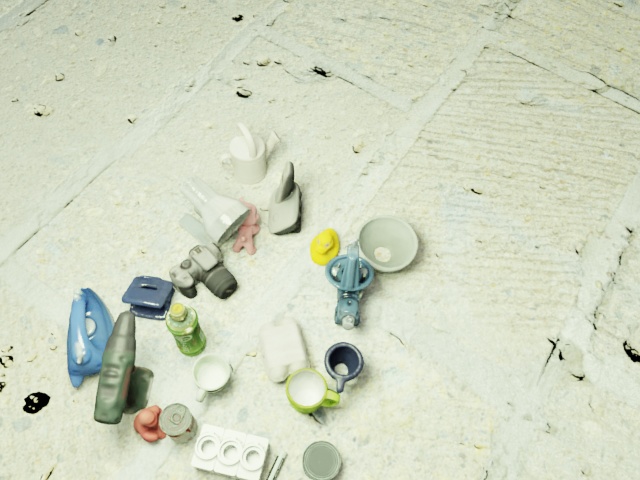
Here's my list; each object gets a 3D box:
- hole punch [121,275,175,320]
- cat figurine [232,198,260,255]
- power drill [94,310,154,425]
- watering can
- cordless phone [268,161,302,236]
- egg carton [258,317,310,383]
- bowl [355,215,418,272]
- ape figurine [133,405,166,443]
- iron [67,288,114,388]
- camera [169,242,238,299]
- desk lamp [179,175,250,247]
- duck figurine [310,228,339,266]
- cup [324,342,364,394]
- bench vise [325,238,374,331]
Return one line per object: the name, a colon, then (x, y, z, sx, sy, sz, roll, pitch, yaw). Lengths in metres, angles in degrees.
hole punch: (-0.422, 0.133, 1.411, 0.108, 0.091, 0.101, 8, 61, 1)
cat figurine: (-0.196, -0.042, 1.508, 0.067, 0.118, 0.128, 5, 61, 0)
power drill: (-0.428, 0.294, 1.254, 0.075, 0.208, 0.229, 4, 61, -1)
watering can: (-0.195, -0.253, 1.581, 0.100, 0.194, 0.173, 39, 66, 17)
cordless phone: (-0.092, -0.109, 1.513, 0.094, 0.185, 0.147, -1, 61, -4)
egg carton: (-0.089, 0.262, 1.372, 0.107, 0.069, 0.150, -13, 62, -10)
bowl: (0.172, 0.020, 1.520, 0.167, 0.075, 0.167, 2, 61, -3)
ape figurine: (-0.377, 0.401, 1.264, 0.076, 0.092, 0.078, 18, 61, 7)
iron: (-0.550, 0.201, 1.337, 0.119, 0.141, 0.258, -13, 63, -10)
camera: (-0.285, 0.090, 1.438, 0.143, 0.101, 0.136, -40, 70, -22)
desk lamp: (-0.277, -0.063, 1.459, 0.203, 0.213, 0.118, 36, 65, 16)
duck figurine: (0.014, 0.005, 1.512, 0.077, 0.086, 0.105, 21, 62, 9)
cup: (0.051, 0.309, 1.340, 0.091, 0.095, 0.118, 8, 61, 1)
bench vise: (0.084, 0.103, 1.385, 0.121, 0.220, 0.207, -13, 62, -10)
